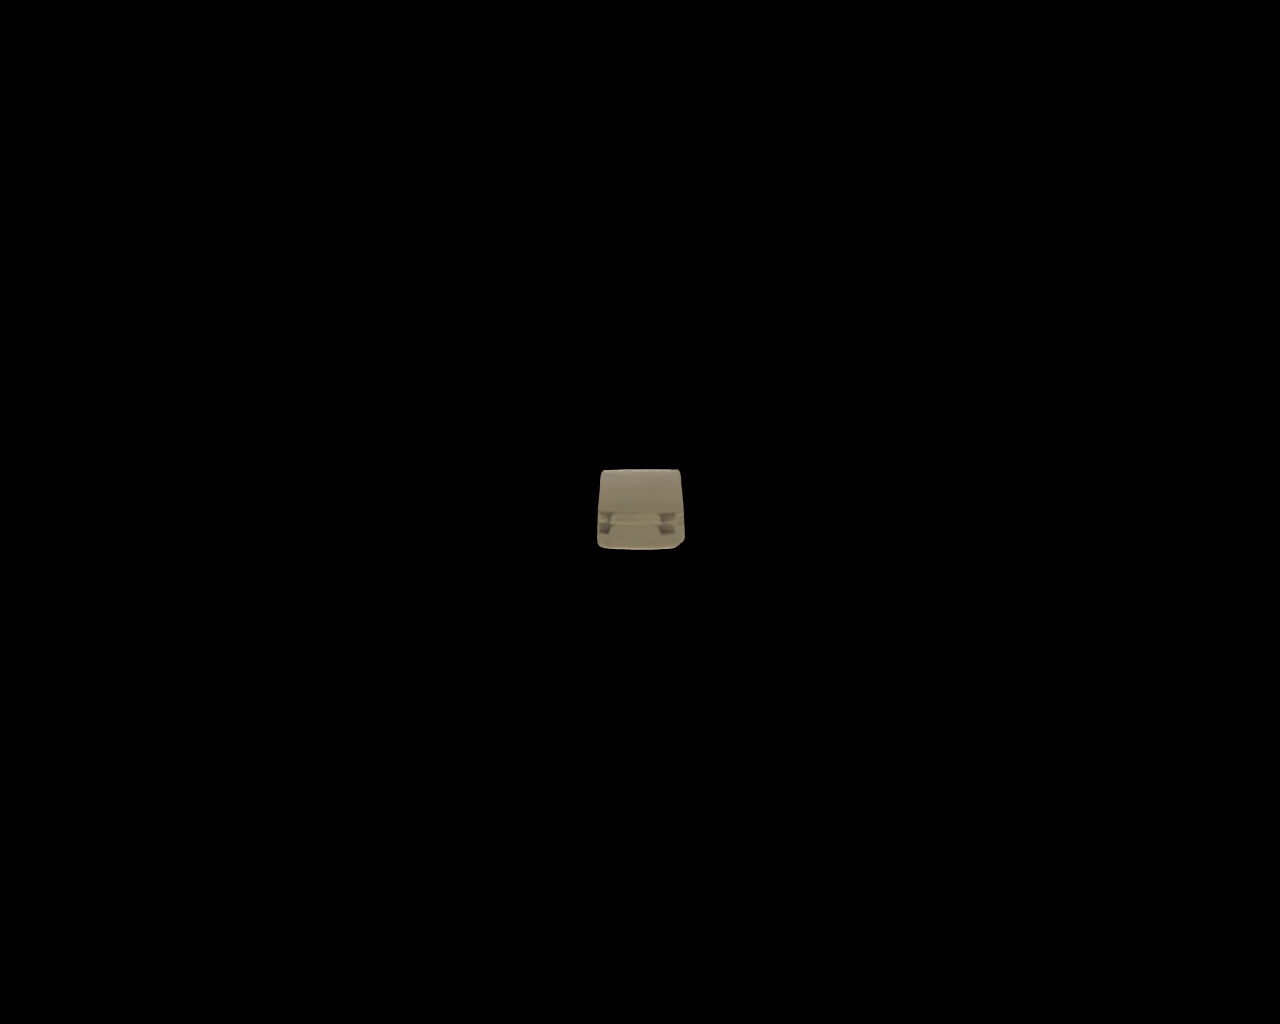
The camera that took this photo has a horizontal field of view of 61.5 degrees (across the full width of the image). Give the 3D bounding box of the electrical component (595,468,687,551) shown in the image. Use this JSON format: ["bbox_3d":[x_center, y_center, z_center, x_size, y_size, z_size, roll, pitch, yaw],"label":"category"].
[{"bbox_3d":[0.001,-0.003,0.650,0.055,0.047,0.055,0,3,0],"label":"electrical component"}]
